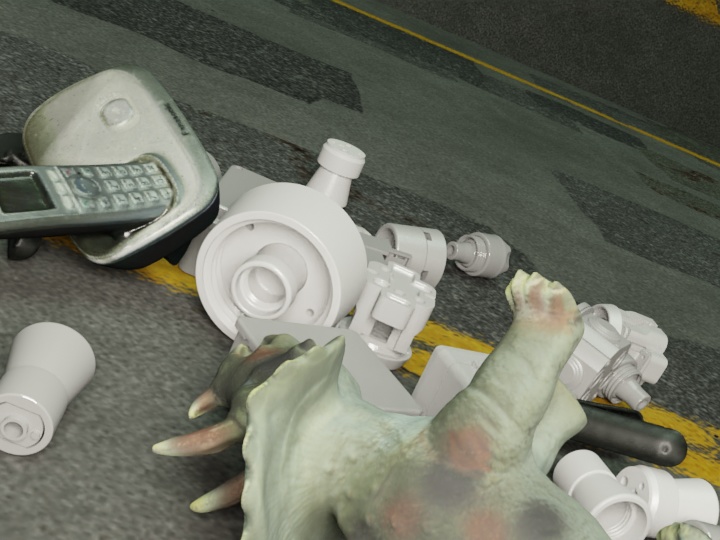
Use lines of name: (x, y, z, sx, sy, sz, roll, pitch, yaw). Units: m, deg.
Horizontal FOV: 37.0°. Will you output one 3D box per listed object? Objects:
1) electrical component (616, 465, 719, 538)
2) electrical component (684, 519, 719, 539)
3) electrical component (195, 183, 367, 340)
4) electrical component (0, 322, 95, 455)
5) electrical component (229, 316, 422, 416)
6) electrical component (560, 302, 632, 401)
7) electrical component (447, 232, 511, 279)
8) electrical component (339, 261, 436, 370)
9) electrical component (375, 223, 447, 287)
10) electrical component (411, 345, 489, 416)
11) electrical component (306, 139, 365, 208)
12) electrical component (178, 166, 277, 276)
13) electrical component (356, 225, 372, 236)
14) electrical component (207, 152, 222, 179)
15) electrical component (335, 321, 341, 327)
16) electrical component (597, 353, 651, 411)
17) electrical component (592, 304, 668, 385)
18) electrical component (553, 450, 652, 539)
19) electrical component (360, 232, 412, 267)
electrical component: (0.197, 0.152, 0.697, 0.055, 0.045, 0.045, 16, 21, -21)
electrical component: (0.229, 0.181, 0.668, 0.078, 0.040, 0.040, 17, 21, -20)
electrical component: (-0.055, 0.003, 0.701, 0.108, 0.108, 0.060, 26, 26, 5)
electrical component: (-0.160, 0.060, 0.527, 0.044, 0.044, 0.065, 22, 25, -8)
electrical component: (-0.027, 0.074, 0.630, 0.100, 0.048, 0.099, 9, 25, -36)
electrical component: (0.165, 0.069, 0.824, 0.051, 0.080, 0.080, 39, 24, 21)
electrical component: (0.110, -0.015, 1.027, 0.062, 0.043, 0.043, 7, 26, -37)
electrical component: (0.018, 0.034, 0.773, 0.058, 0.057, 0.078, 24, 20, -2)
electrical component: (0.040, -0.012, 0.922, 0.047, 0.055, 0.055, 10, 24, -26)
electrical component: (0.065, 0.087, 0.634, 0.062, 0.096, 0.061, 13, 23, -30)
electrical component: (-0.024, -0.095, 1.056, 0.045, 0.055, 0.045, 22, 20, -8)
electrical component: (-0.084, -0.029, 0.816, 0.078, 0.057, 0.113, 23, 20, -4)
electrical component: (-0.021, -0.029, 0.924, 0.061, 0.035, 0.035, 31, 21, 23)
electrical component: (-0.183, -0.085, 0.849, 0.138, 0.052, 0.073, 26, 20, 3)
electrical component: (-0.031, 0.015, 0.784, 0.043, 0.043, 0.081, 23, 20, -5)
electrical component: (0.210, 0.089, 0.879, 0.048, 0.048, 0.062, 4, 35, -44)
electrical component: (0.226, 0.063, 0.942, 0.057, 0.058, 0.078, 21, 20, -19)
electrical component: (0.148, 0.142, 0.674, 0.044, 0.044, 0.065, 17, 16, -19)
electrical component: (0.000, 0.000, 0.862, 0.081, 0.042, 0.063, 17, 23, -18)
